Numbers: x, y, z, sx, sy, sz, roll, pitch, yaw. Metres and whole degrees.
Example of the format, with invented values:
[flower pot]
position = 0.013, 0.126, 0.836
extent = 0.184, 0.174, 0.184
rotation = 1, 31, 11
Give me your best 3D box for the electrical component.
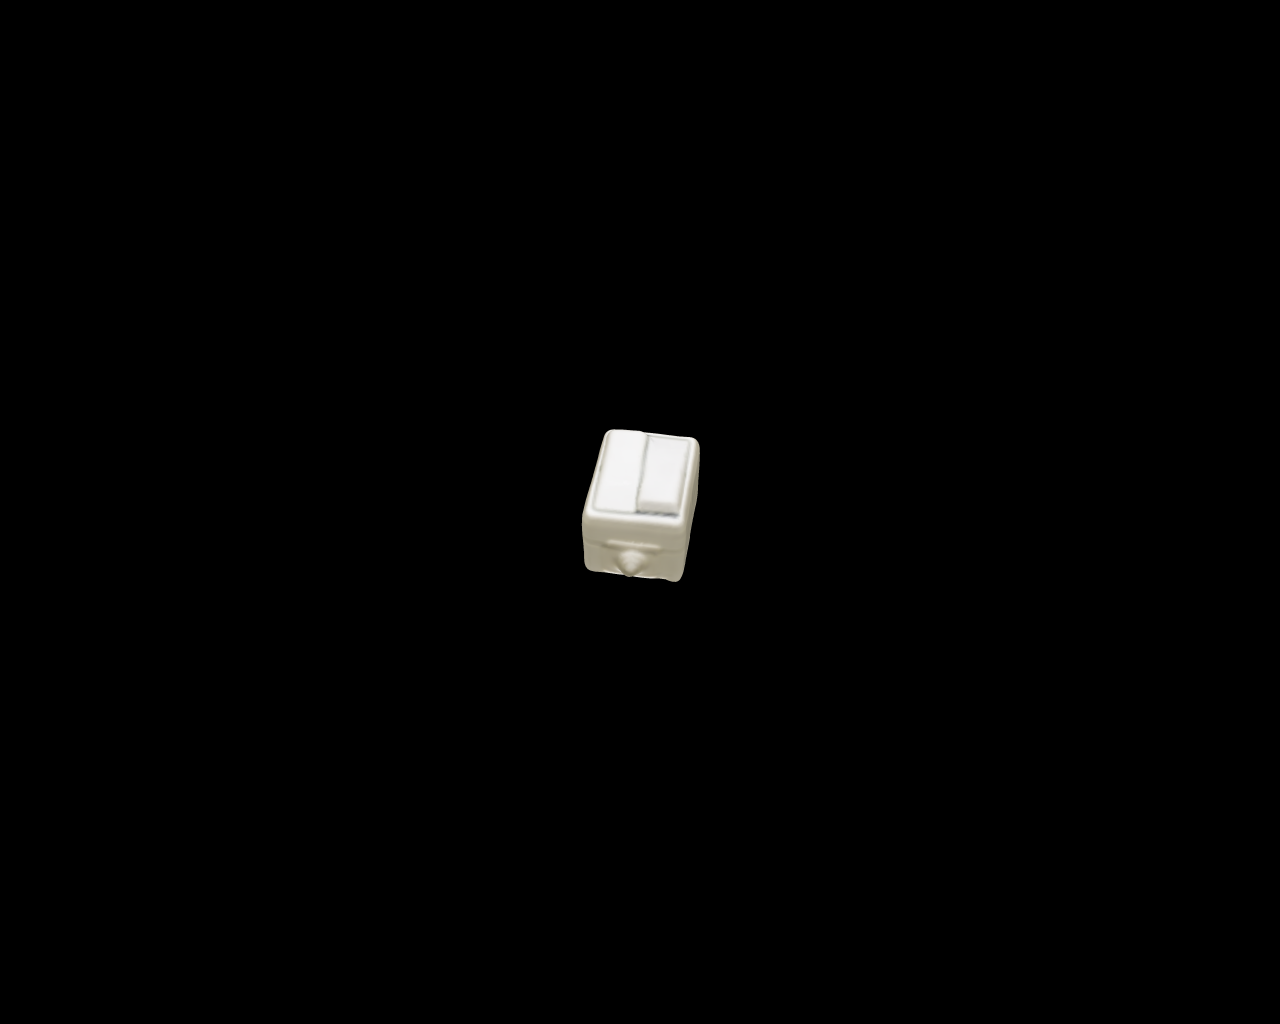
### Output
[electrical component]
position = 0.001, -0.003, 0.650
extent = 0.062, 0.096, 0.061
rotation = 7, -43, 7
